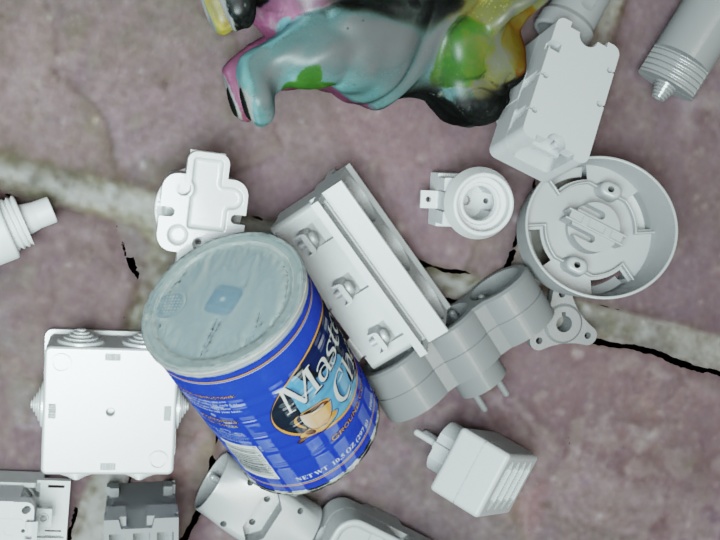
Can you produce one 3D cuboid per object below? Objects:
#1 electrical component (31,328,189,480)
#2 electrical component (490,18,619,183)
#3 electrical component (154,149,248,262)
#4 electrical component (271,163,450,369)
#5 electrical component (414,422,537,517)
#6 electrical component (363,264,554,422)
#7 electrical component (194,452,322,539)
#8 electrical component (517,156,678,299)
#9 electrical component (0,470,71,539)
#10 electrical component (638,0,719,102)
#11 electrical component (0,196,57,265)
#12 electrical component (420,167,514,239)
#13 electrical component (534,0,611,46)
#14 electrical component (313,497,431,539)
[{"bbox_3d":[-0.163,0.087,0.703,0.100,0.048,0.099,2,98,-12],"label":"electrical component"},{"bbox_3d":[0.127,-0.110,0.716,0.050,0.056,0.089,25,71,-14],"label":"electrical component"},{"bbox_3d":[-0.103,-0.038,0.694,0.058,0.057,0.078,6,96,-13],"label":"electrical component"},{"bbox_3d":[0.000,0.000,0.716,0.063,0.078,0.121,-32,104,16],"label":"electrical component"},{"bbox_3d":[0.072,0.131,0.750,0.076,0.083,0.047,28,92,24],"label":"electrical component"},{"bbox_3d":[0.077,0.064,0.748,0.138,0.052,0.073,-34,103,-6],"label":"electrical component"},{"bbox_3d":[-0.060,0.147,0.735,0.077,0.043,0.079,33,89,-14],"label":"electrical component"},{"bbox_3d":[0.160,-0.027,0.743,0.099,0.064,0.099,1,85,-8],"label":"electrical component"},{"bbox_3d":[-0.230,0.158,0.691,0.081,0.064,0.042,4,98,-13],"label":"electrical component"},{"bbox_3d":[0.230,-0.155,0.755,0.043,0.043,0.081,32,91,-14],"label":"electrical component"},{"bbox_3d":[-0.224,-0.027,0.678,0.062,0.048,0.048,-23,102,-15],"label":"electrical component"},{"bbox_3d":[0.076,-0.046,0.731,0.066,0.055,0.048,1,97,-12],"label":"electrical component"},{"bbox_3d":[0.148,-0.178,0.737,0.040,0.040,0.046,33,84,-14],"label":"electrical component"},{"bbox_3d":[0.012,0.202,0.749,0.095,0.059,0.053,29,91,-14],"label":"electrical component"}]
